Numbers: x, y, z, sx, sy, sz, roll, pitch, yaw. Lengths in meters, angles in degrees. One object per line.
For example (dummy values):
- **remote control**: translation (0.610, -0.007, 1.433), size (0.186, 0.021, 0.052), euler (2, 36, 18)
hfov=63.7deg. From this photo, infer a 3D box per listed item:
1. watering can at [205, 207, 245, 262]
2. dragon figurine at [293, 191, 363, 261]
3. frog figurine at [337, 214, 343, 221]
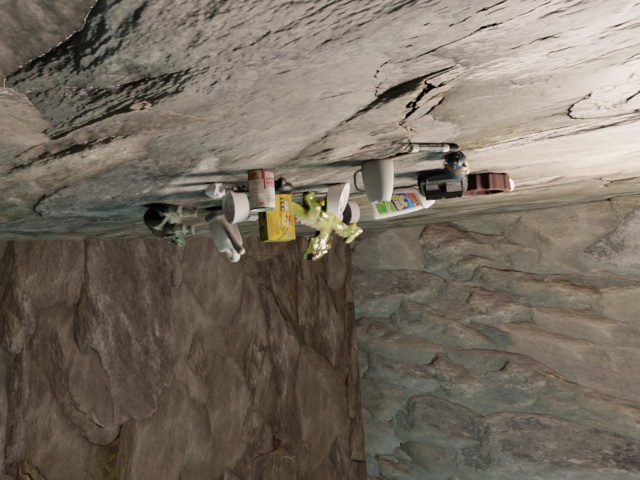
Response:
- **watering can**: translation (-0.358, -0.023, 1.995), size (0.105, 0.224, 0.345), euler (-22, -179, -19)
- **dragon figurine**: translation (-0.022, -0.047, 1.812), size (0.411, 0.243, 0.122), euler (-4, 180, -34)
- **frog figurine**: translation (0.006, -0.099, 1.971), size (0.161, 0.121, 0.138), euler (-15, -155, -42)
